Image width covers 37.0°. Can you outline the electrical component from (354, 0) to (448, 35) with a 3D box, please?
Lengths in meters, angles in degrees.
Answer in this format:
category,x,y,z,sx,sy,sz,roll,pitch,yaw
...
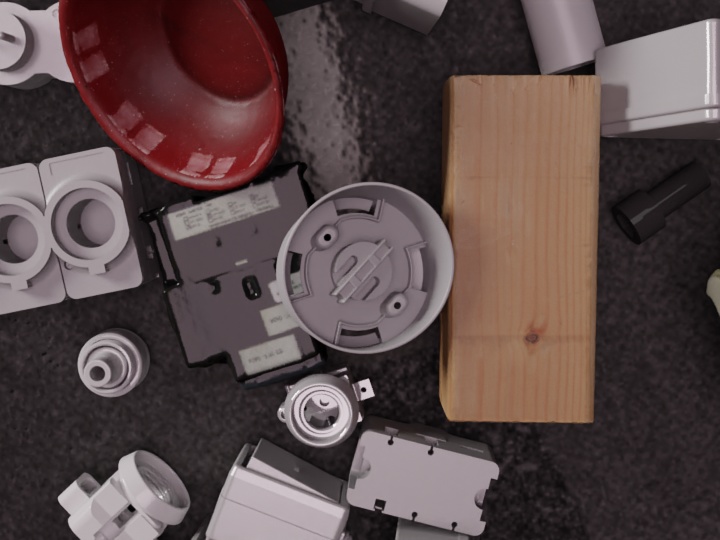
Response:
category,x,y,z,sx,sy,sz,roll,pitch,yaw
electrical component,0.033,-0.193,0.651,0.057,0.113,0.078,23,95,-3

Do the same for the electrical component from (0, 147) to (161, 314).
category,x,y,z,sx,sy,sz,roll,pitch,yaw
electrical component,-0.217,-0.021,0.698,0.150,0.061,0.089,-11,94,3

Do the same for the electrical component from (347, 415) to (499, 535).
category,x,y,z,sx,sy,sz,roll,pitch,yaw
electrical component,0.040,0.132,0.706,0.089,0.055,0.050,14,95,0

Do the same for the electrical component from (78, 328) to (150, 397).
category,x,y,z,sx,sy,sz,roll,pitch,yaw
electrical component,-0.164,0.062,0.703,0.043,0.062,0.043,0,95,2

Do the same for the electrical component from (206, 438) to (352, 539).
category,x,y,z,sx,sy,sz,roll,pitch,yaw
electrical component,-0.044,0.157,0.708,0.096,0.061,0.061,21,95,0

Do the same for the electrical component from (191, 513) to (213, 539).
category,x,y,z,sx,sy,sz,roll,pitch,yaw
electrical component,-0.101,0.215,0.685,0.063,0.121,0.078,-28,94,6

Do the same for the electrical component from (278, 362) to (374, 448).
category,x,y,z,sx,sy,sz,roll,pitch,yaw
electrical component,-0.024,0.089,0.705,0.066,0.055,0.048,-19,94,3

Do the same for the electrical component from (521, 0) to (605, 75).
category,x,y,z,sx,sy,sz,roll,pitch,yaw
electrical component,0.126,-0.168,0.685,0.043,0.043,0.081,-16,94,3

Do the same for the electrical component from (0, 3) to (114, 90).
category,x,y,z,sx,sy,sz,roll,pitch,yaw
electrical component,-0.224,-0.143,0.682,0.138,0.073,0.052,-1,95,2

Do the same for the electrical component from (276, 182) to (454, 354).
category,x,y,z,sx,sy,sz,roll,pitch,yaw
electrical component,0.000,0.000,0.640,0.099,0.064,0.099,1,88,-16

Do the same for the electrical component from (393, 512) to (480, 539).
category,x,y,z,sx,sy,sz,roll,pitch,yaw
electrical component,0.044,0.221,0.688,0.056,0.109,0.108,6,95,4

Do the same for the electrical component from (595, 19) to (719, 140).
category,x,y,z,sx,sy,sz,roll,pitch,yaw
electrical component,0.213,-0.110,0.639,0.109,0.109,0.056,-2,92,-24

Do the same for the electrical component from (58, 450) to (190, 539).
category,x,y,z,sx,sy,sz,roll,pitch,yaw
electrical component,-0.151,0.158,0.714,0.057,0.058,0.078,-43,92,7
